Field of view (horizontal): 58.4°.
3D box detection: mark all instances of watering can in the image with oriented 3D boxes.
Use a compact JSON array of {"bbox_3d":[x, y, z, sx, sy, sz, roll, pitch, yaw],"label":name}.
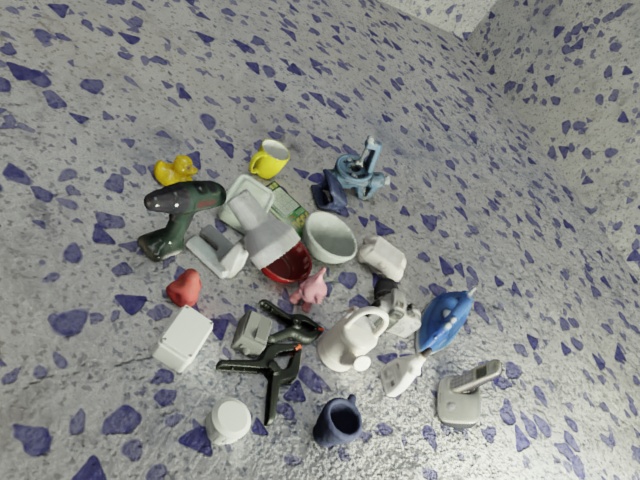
[{"bbox_3d":[0.086,0.222,1.318,0.101,0.193,0.172,6,49,-37],"label":"watering can"}]

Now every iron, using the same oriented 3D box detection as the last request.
[{"bbox_3d":[0.357,0.221,1.595,0.118,0.141,0.259,44,37,5],"label":"iron"}]

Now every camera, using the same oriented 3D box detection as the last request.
[{"bbox_3d":[0.200,0.171,1.543,0.143,0.100,0.137,24,40,-20],"label":"camera"}]

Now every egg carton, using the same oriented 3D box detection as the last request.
[{"bbox_3d":[0.181,0.055,1.668,0.150,0.069,0.107,36,38,-6],"label":"egg carton"}]

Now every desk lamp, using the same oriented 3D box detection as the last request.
[{"bbox_3d":[-0.173,-0.003,1.303,0.203,0.213,0.118,41,37,1],"label":"desk lamp"}]

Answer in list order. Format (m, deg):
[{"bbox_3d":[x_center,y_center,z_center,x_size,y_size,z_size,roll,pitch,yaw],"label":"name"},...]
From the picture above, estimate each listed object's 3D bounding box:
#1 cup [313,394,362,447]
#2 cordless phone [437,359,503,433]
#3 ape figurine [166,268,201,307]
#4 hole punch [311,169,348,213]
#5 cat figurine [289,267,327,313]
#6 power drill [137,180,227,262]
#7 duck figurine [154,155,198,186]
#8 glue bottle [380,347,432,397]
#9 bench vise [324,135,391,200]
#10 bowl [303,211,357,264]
[{"bbox_3d":[0.032,0.380,1.196,0.092,0.094,0.118,39,37,-2],"label":"cup"},{"bbox_3d":[0.377,0.379,1.420,0.094,0.184,0.147,30,39,-14],"label":"cordless phone"},{"bbox_3d":[-0.281,0.095,1.213,0.078,0.092,0.076,5,50,-37],"label":"ape figurine"},{"bbox_3d":[0.039,-0.150,1.731,0.101,0.091,0.108,10,47,-34],"label":"hole punch"},{"bbox_3d":[-0.015,0.115,1.400,0.067,0.117,0.128,36,38,-6],"label":"cat figurine"},{"bbox_3d":[-0.311,-0.049,1.233,0.075,0.208,0.230,48,38,10],"label":"power drill"},{"bbox_3d":[-0.354,-0.178,1.425,0.105,0.086,0.077,25,40,-20],"label":"duck figurine"},{"bbox_3d":[0.210,0.303,1.361,0.037,0.173,0.078,16,44,-29],"label":"glue bottle"},{"bbox_3d":[0.144,-0.238,1.803,0.208,0.219,0.121,-2,54,-42],"label":"bench vise"},{"bbox_3d":[0.014,0.006,1.569,0.168,0.074,0.167,23,41,-21],"label":"bowl"}]
